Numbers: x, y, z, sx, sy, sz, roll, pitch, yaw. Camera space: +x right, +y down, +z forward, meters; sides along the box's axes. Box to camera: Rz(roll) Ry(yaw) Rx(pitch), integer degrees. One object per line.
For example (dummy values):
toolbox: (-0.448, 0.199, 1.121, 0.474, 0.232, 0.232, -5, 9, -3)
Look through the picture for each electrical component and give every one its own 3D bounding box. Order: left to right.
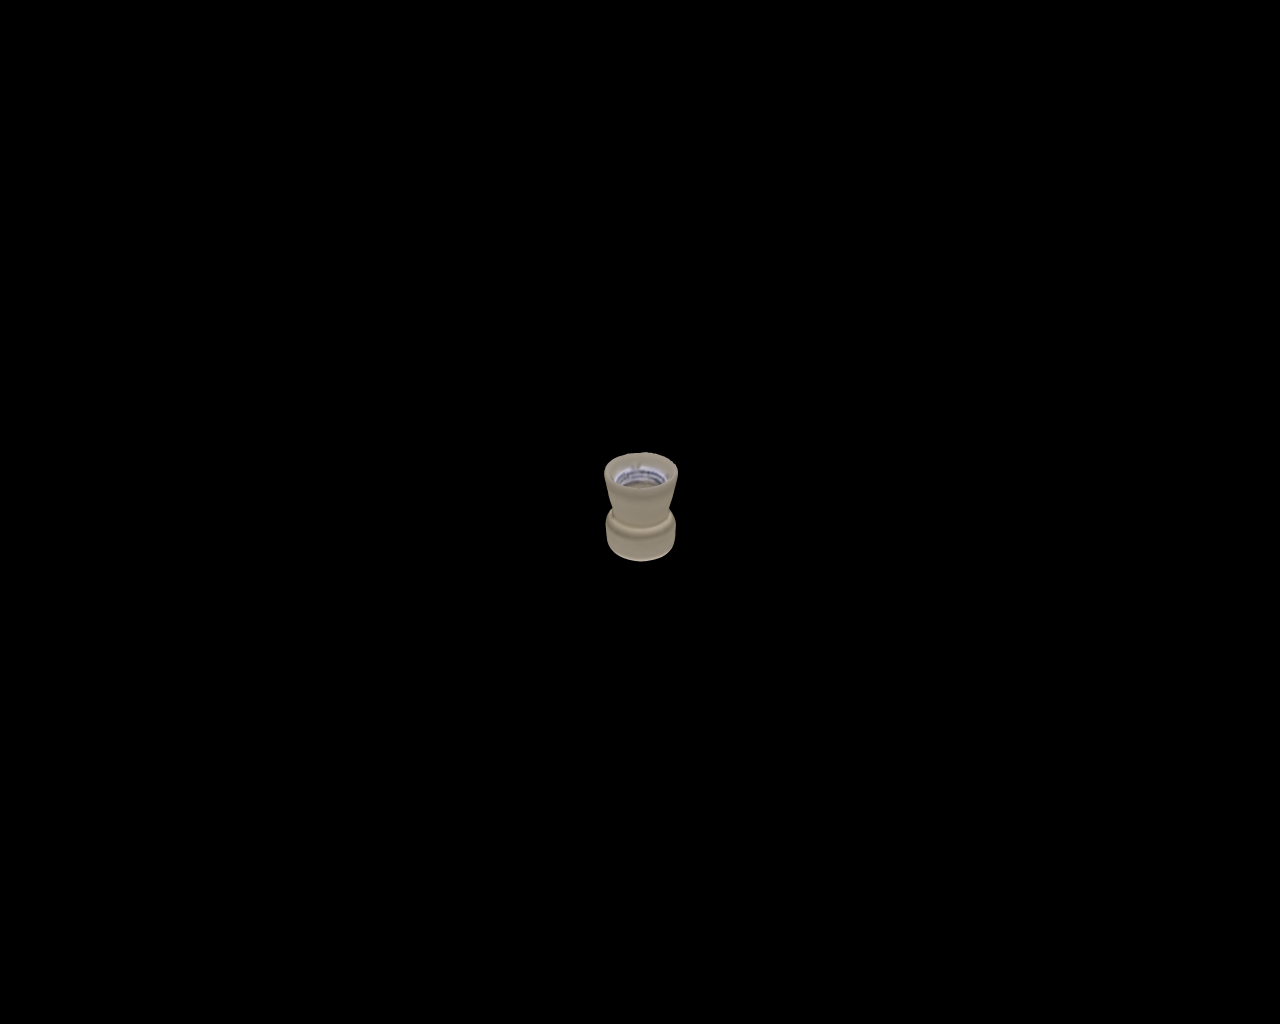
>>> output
electrical component: (0.001, -0.003, 0.650, 0.045, 0.055, 0.045, 0, 33, 0)
